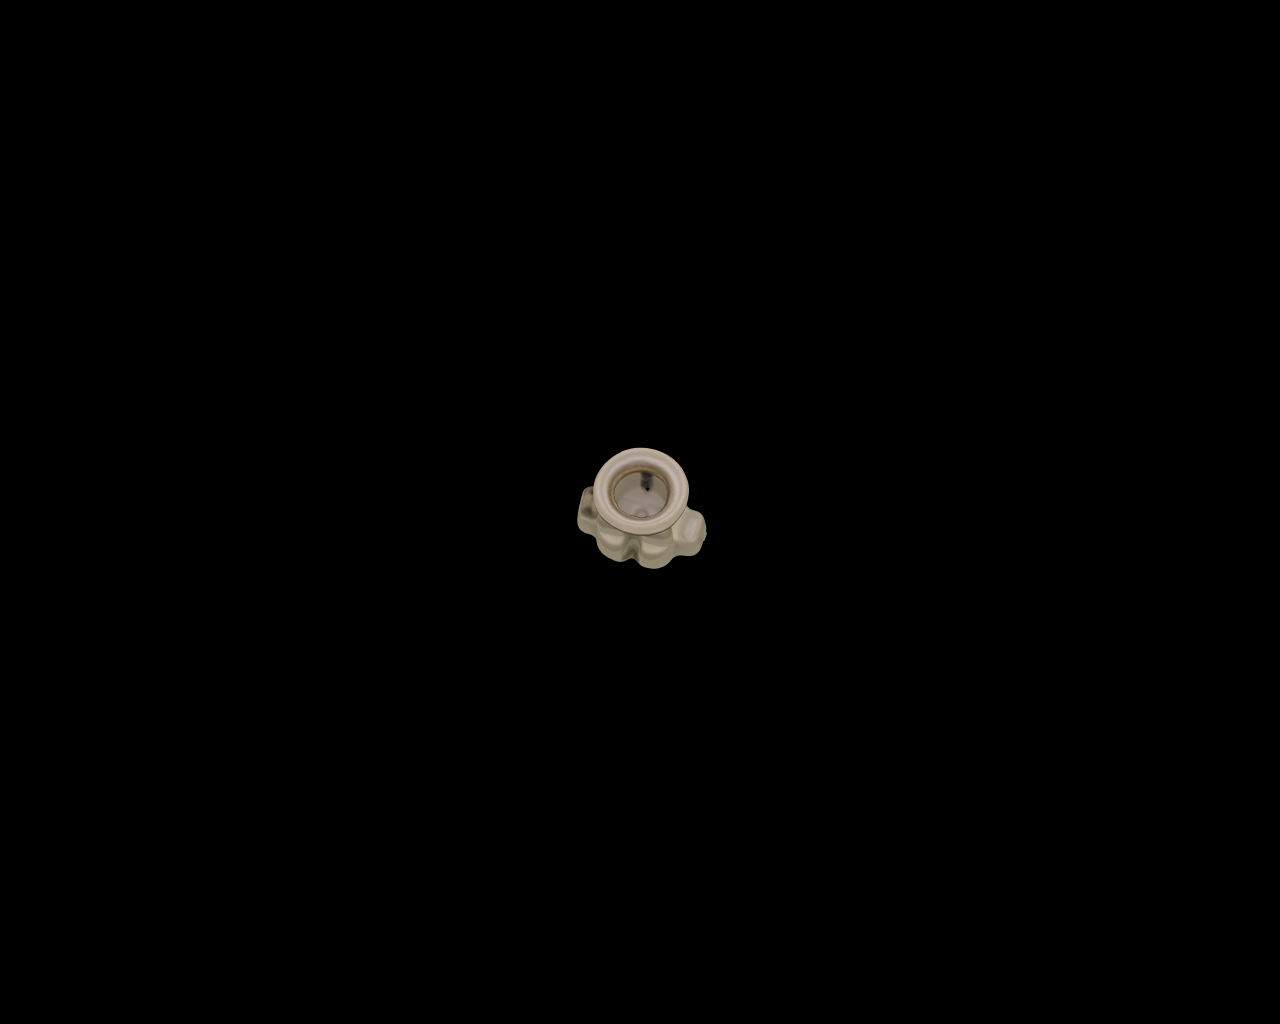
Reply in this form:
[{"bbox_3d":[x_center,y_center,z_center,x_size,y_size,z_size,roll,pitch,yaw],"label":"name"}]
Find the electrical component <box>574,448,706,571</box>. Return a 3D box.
[{"bbox_3d":[0.001,-0.003,0.650,0.078,0.058,0.057,14,-26,7],"label":"electrical component"}]
